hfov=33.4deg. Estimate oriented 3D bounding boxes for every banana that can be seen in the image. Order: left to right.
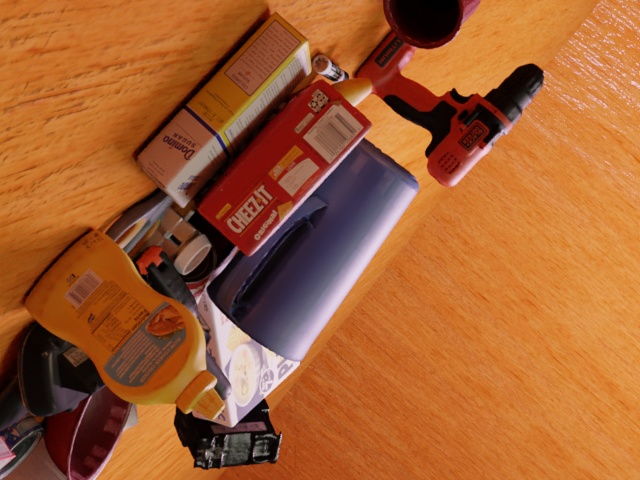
[{"bbox_3d":[-0.021,-0.110,1.192,0.198,0.069,0.037,-56,-148,15],"label":"banana"}]

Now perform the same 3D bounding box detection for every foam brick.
[{"bbox_3d":[-0.112,-0.013,1.187,0.078,0.051,0.052,-55,169,34],"label":"foam brick"}]

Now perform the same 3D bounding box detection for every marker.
[{"bbox_3d":[0.013,-0.185,1.171,0.020,0.020,0.121,-50,171,9],"label":"marker"}]

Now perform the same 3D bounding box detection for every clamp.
[{"bbox_3d":[-0.176,0.077,1.121,0.036,0.165,0.210,-52,151,-33],"label":"clamp"}]

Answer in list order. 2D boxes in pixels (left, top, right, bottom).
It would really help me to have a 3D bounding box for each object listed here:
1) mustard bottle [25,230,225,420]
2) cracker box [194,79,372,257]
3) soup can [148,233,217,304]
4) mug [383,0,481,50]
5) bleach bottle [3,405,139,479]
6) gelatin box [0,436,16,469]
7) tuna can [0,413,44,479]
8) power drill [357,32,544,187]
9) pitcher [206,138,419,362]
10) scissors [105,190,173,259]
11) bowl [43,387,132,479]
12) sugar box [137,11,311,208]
[{"bbox_3d":[-0.158,0.086,0.930,0.096,0.192,0.058,-47,171,-9],"label":"mustard bottle"},{"bbox_3d":[-0.045,-0.072,1.034,0.164,0.072,0.214,-47,-171,-2],"label":"cracker box"},{"bbox_3d":[-0.156,0.041,1.154,0.068,0.068,0.102,-43,170,-35],"label":"soup can"},{"bbox_3d":[0.125,-0.275,1.155,0.081,0.093,0.117,-46,136,-49],"label":"mug"},{"bbox_3d":[-0.300,0.263,1.286,0.250,0.102,0.068,-44,179,-27],"label":"bleach bottle"},{"bbox_3d":[-0.359,0.232,1.063,0.073,0.030,0.089,-41,168,13],"label":"gelatin box"},{"bbox_3d":[-0.339,0.223,1.149,0.086,0.034,0.086,-47,171,-10],"label":"tuna can"},{"bbox_3d":[0.154,-0.186,1.304,0.184,0.188,0.057,-48,170,1],"label":"power drill"},{"bbox_3d":[-0.008,0.001,1.154,0.243,0.145,0.149,-53,-160,8],"label":"pitcher"},{"bbox_3d":[-0.145,-0.048,0.999,0.202,0.016,0.096,-51,171,14],"label":"scissors"},{"bbox_3d":[-0.269,0.198,1.217,0.162,0.055,0.162,20,89,-80],"label":"bowl"},{"bbox_3d":[-0.082,-0.112,0.939,0.176,0.048,0.093,-45,172,-5],"label":"sugar box"}]
